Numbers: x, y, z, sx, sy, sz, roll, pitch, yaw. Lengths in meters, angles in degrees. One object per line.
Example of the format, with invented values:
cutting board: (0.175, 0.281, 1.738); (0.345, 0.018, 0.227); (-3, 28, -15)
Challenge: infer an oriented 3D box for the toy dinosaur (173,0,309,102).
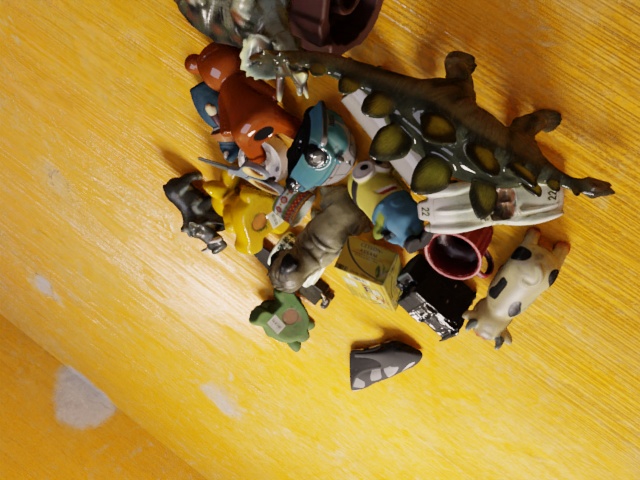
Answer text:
toy dinosaur: (-0.142, -0.354, 0.808); (0.405, 0.131, 0.192); (32, 139, 20)

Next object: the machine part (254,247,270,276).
machine part: (-0.119, 0.036, 1.190); (0.139, 0.039, 0.084); (43, 143, -4)

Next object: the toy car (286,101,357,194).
toy car: (0.008, -0.139, 0.884); (0.103, 0.109, 0.161); (11, 143, -18)

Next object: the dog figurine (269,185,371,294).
dog figurine: (0.000, 0.000, 0.948); (0.121, 0.190, 0.172); (34, 138, 8)

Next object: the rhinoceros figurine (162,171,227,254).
rhinoceros figurine: (-0.261, -0.058, 1.162); (0.190, 0.112, 0.073); (54, 137, -3)

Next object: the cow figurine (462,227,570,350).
cow figurine: (0.299, 0.086, 0.840); (0.085, 0.127, 0.194); (35, 137, 12)

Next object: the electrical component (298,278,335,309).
electrical component: (-0.019, 0.108, 1.170); (0.102, 0.045, 0.078); (42, 138, -1)

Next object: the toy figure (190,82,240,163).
toy figure: (-0.187, -0.217, 0.997); (0.058, 0.064, 0.154); (-13, 116, 28)

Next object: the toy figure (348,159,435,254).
toy figure: (0.106, -0.053, 0.857); (0.180, 0.082, 0.089); (57, 135, 28)

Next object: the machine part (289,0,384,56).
machine part: (0.026, -0.316, 0.663); (0.056, 0.179, 0.179); (28, 138, 18)

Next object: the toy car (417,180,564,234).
toy car: (0.241, -0.053, 0.762); (0.202, 0.056, 0.073); (-7, 107, 7)

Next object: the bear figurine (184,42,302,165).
bear figurine: (-0.134, -0.244, 0.911); (0.120, 0.132, 0.196); (-36, 71, 9)

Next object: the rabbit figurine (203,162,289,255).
rabbit figurine: (-0.170, -0.068, 1.078); (0.173, 0.122, 0.162); (29, 158, 49)

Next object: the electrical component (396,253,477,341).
electrical component: (0.198, 0.090, 0.932); (0.134, 0.115, 0.058); (42, 138, -4)

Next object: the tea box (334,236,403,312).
tea box: (0.097, 0.064, 0.971); (0.098, 0.068, 0.169); (22, 166, 21)

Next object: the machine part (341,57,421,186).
machine part: (0.112, -0.168, 0.798); (0.243, 0.079, 0.079); (50, 139, -9)

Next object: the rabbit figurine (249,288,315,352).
rabbit figurine: (-0.084, 0.176, 1.250); (0.159, 0.121, 0.170); (40, 166, -15)

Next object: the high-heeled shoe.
high-heeled shoe: (0.141, 0.285, 1.210); (0.145, 0.086, 0.248); (0, 152, 0)

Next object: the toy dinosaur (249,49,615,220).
toy dinosaur: (0.150, -0.145, 0.662); (0.471, 0.198, 0.105); (24, 136, -1)
